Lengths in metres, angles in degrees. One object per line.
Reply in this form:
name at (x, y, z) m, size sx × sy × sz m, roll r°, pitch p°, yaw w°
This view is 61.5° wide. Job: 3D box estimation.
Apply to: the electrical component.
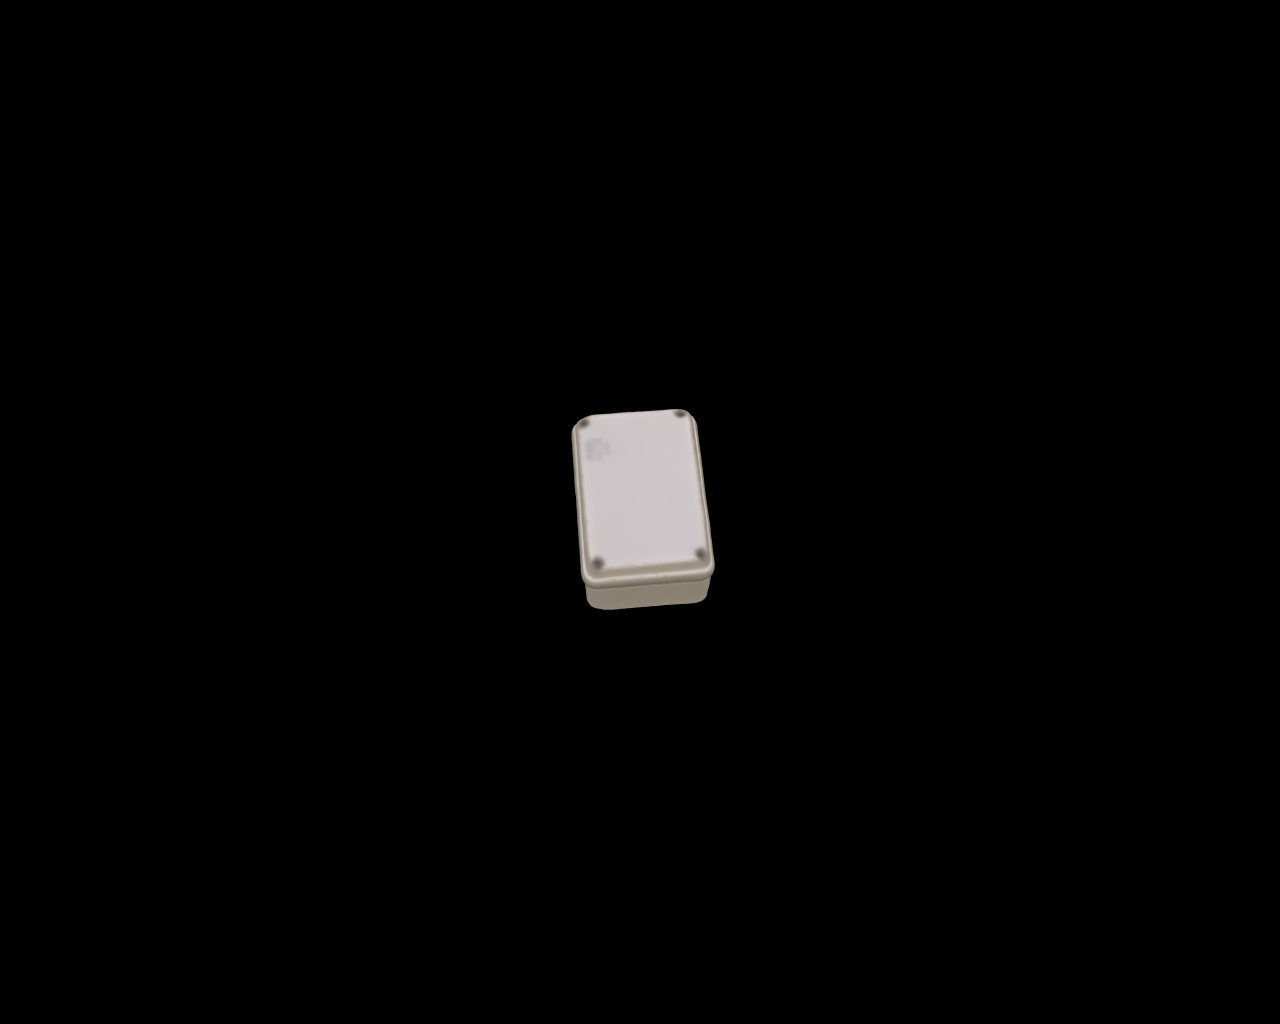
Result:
electrical component at (0.001, -0.003, 0.650) m, size 0.078 × 0.113 × 0.057 m, roll -4°, pitch -28°, yaw -2°
